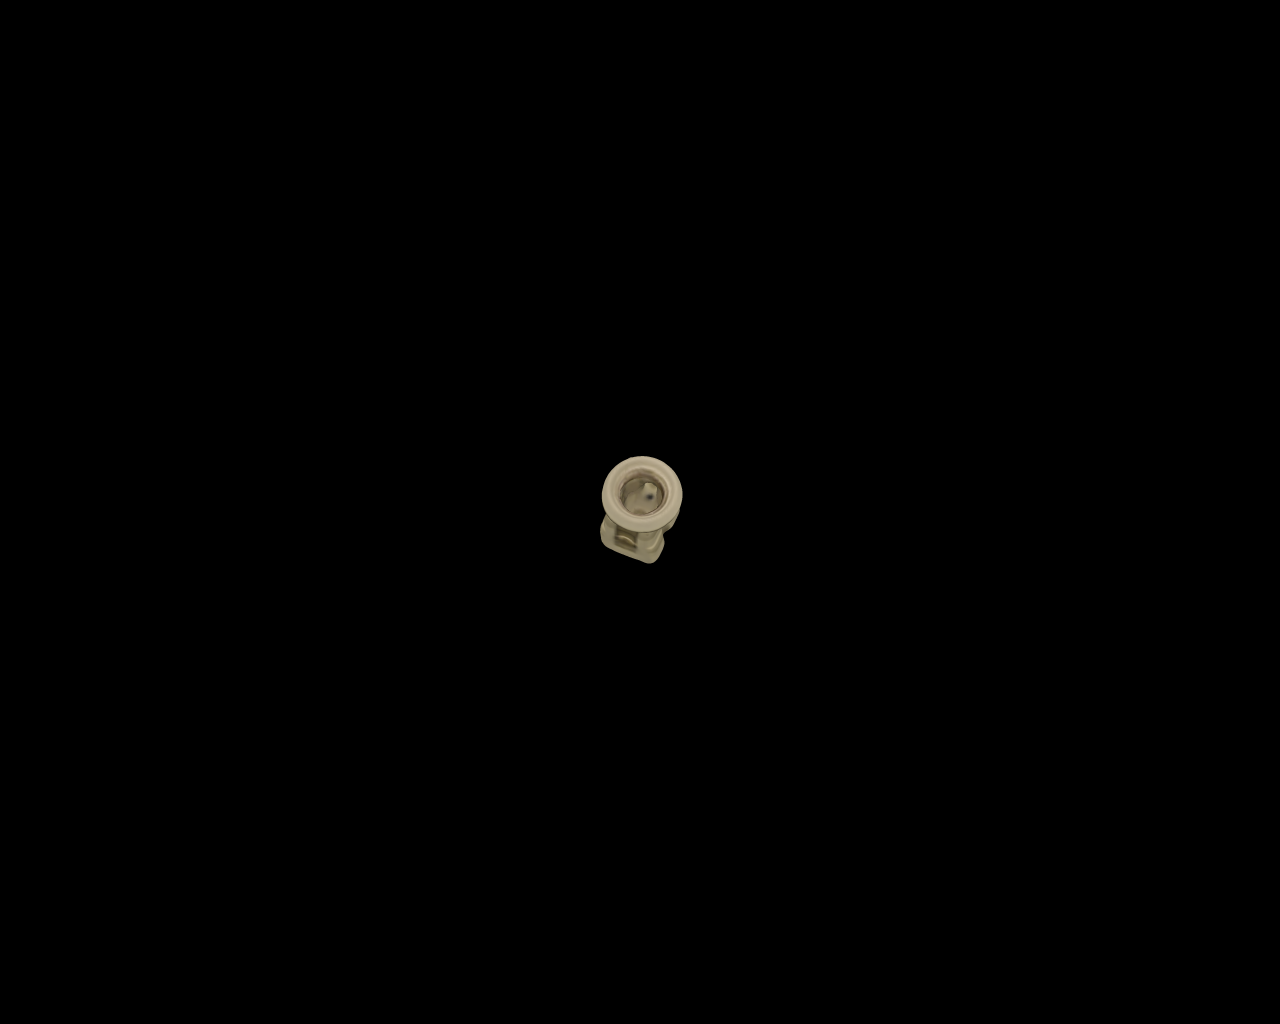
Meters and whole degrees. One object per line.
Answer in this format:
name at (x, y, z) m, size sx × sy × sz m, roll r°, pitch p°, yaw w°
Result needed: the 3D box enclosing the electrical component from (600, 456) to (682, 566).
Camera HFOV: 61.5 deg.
electrical component at (0.001, -0.003, 0.650) m, size 0.048 × 0.066 × 0.055 m, roll 20°, pitch -24°, yaw 9°
